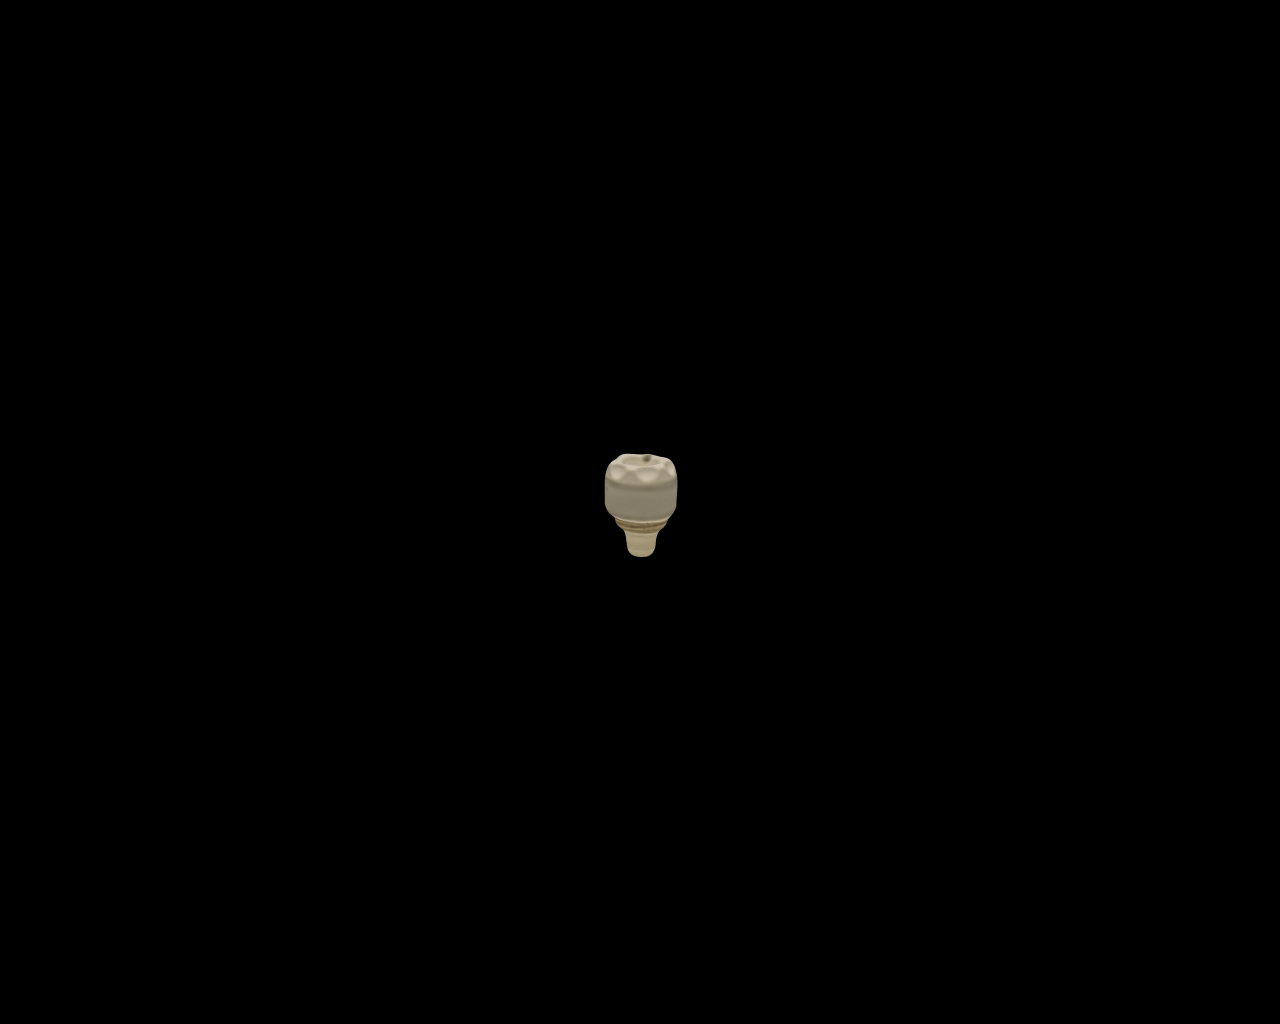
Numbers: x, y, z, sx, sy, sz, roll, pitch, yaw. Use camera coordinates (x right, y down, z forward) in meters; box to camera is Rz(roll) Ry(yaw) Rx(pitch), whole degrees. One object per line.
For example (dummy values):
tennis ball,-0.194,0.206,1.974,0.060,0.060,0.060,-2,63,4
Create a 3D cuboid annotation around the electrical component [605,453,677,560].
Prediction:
electrical component,0.001,-0.003,0.650,0.043,0.062,0.043,0,18,0
